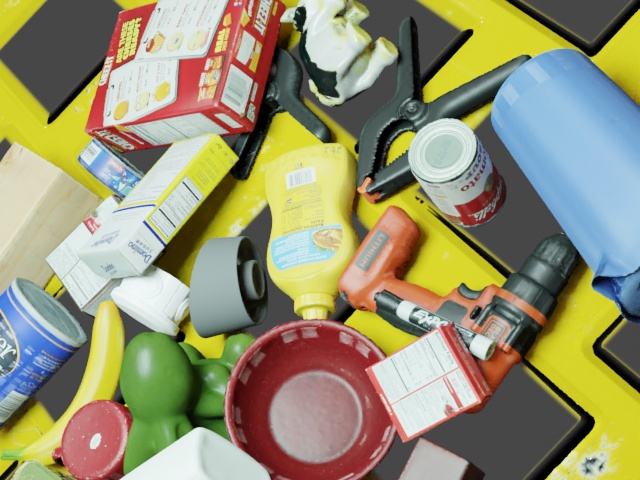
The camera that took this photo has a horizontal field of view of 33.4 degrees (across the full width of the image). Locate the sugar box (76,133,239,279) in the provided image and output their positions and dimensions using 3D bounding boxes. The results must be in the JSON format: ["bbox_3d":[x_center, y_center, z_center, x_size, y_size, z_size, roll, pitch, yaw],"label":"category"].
[{"bbox_3d":[-0.169,-0.036,1.120,0.094,0.048,0.176,-5,43,52],"label":"sugar box"}]

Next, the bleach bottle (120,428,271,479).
[{"bbox_3d":[-0.164,0.262,0.937,0.251,0.102,0.068,-36,30,23],"label":"bleach bottle"}]

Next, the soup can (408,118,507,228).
[{"bbox_3d":[0.130,-0.062,1.005,0.069,0.102,0.068,-10,63,21],"label":"soup can"}]

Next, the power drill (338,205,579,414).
[{"bbox_3d":[0.123,0.041,0.988,0.188,0.057,0.184,33,84,33],"label":"power drill"}]

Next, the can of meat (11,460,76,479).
[{"bbox_3d":[-0.247,0.268,1.051,0.102,0.083,0.057,26,81,32],"label":"can of meat"}]

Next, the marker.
[{"bbox_3d":[0.099,0.073,0.944,0.121,0.020,0.020,25,80,30],"label":"marker"}]

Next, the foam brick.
[{"bbox_3d":[0.099,0.220,0.923,0.051,0.053,0.078,22,77,32],"label":"foam brick"}]

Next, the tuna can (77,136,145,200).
[{"bbox_3d":[-0.229,-0.077,1.197,0.086,0.086,0.034,40,90,33],"label":"tuna can"}]

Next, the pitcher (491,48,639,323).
[{"bbox_3d":[0.263,-0.059,0.934,0.145,0.149,0.243,-45,52,20],"label":"pitcher"}]

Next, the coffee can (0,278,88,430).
[{"bbox_3d":[-0.336,0.125,1.148,0.140,0.102,0.103,-46,57,1],"label":"coffee can"}]

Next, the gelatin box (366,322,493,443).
[{"bbox_3d":[0.094,0.123,0.922,0.089,0.030,0.073,-34,78,29],"label":"gelatin box"}]

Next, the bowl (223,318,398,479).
[{"bbox_3d":[-0.006,0.157,0.984,0.162,0.055,0.162,-1,67,3],"label":"bowl"}]

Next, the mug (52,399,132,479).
[{"bbox_3d":[-0.213,0.209,1.063,0.117,0.081,0.093,-12,63,21],"label":"mug"}]

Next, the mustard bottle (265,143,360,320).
[{"bbox_3d":[-0.007,0.001,1.069,0.096,0.058,0.191,-13,63,22],"label":"mustard bottle"}]

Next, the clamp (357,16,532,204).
[{"bbox_3d":[0.110,-0.127,1.081,0.165,0.036,0.210,19,76,36],"label":"clamp"}]

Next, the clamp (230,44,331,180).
[{"bbox_3d":[-0.060,-0.147,1.175,0.120,0.039,0.171,-24,55,10],"label":"clamp"}]

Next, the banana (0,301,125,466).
[{"bbox_3d":[-0.249,0.161,1.114,0.197,0.069,0.037,-58,25,-10],"label":"banana"}]

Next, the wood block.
[{"bbox_3d":[-0.355,0.006,1.219,0.091,0.090,0.206,29,82,33],"label":"wood block"}]

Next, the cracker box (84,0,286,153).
[{"bbox_3d":[-0.152,-0.192,1.198,0.214,0.072,0.164,-5,64,39],"label":"cracker box"}]

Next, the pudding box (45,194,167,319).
[{"bbox_3d":[-0.239,0.018,1.187,0.113,0.039,0.090,-45,61,5],"label":"pudding box"}]
